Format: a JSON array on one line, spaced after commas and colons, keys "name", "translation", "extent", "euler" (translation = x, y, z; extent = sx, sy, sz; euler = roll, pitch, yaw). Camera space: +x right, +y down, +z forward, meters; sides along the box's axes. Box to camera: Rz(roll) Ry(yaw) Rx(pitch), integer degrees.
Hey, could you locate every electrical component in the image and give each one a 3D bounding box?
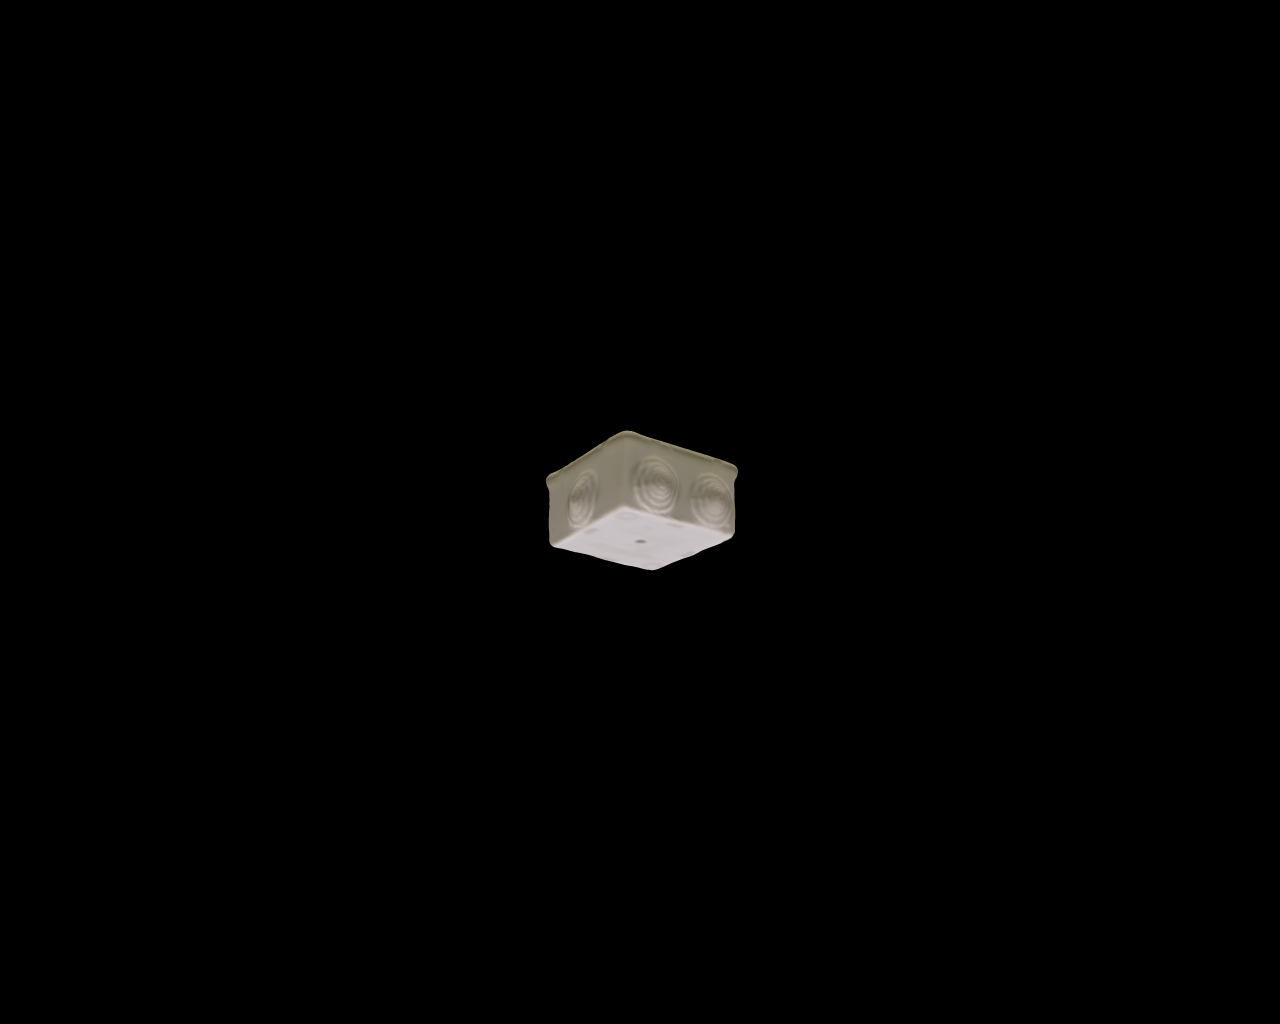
[{"name": "electrical component", "translation": [0.001, -0.003, 0.650], "extent": [0.100, 0.048, 0.099], "euler": [16, -27, -34]}]
